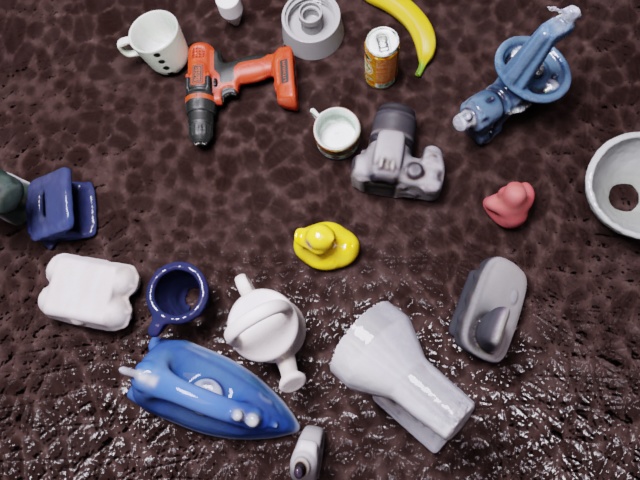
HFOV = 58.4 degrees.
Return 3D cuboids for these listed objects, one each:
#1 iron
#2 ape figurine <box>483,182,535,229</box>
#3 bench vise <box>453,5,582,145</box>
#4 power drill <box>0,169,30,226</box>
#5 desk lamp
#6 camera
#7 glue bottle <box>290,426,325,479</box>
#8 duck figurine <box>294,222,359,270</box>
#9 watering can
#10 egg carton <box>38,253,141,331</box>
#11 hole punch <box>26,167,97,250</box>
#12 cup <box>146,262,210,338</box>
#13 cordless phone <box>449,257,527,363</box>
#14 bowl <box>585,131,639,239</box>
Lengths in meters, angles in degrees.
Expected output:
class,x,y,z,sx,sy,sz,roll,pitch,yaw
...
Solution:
class,x,y,z,sx,sy,sz,roll,pitch,yaw
iron,-0.154,0.223,0.806,0.258,0.141,0.119,19,80,8
ape figurine,0.289,-0.061,0.866,0.077,0.092,0.076,-1,77,4
bench vise,0.297,-0.231,0.837,0.121,0.220,0.207,34,82,10
power drill,-0.532,-0.094,0.866,0.229,0.208,0.076,23,80,9
desk lamp,0.119,0.187,0.760,0.203,0.213,0.118,40,83,11
camera,0.126,-0.142,0.889,0.143,0.101,0.137,9,78,6
glue bottle,-0.019,0.295,0.766,0.037,0.173,0.078,9,78,6
duck figurine,0.008,0.003,0.873,0.104,0.086,0.077,9,78,6
watering can,-0.072,0.125,0.796,0.172,0.194,0.101,38,83,11
egg carton,-0.356,0.081,0.887,0.150,0.069,0.107,9,78,6
hole punch,-0.420,-0.050,0.909,0.101,0.091,0.108,-10,77,2
cup,-0.209,0.096,0.862,0.091,0.095,0.118,29,81,9
cordless phone,0.246,0.091,0.787,0.094,0.185,0.148,17,79,8
bowl,0.476,-0.074,0.865,0.167,0.075,0.167,-1,78,4
